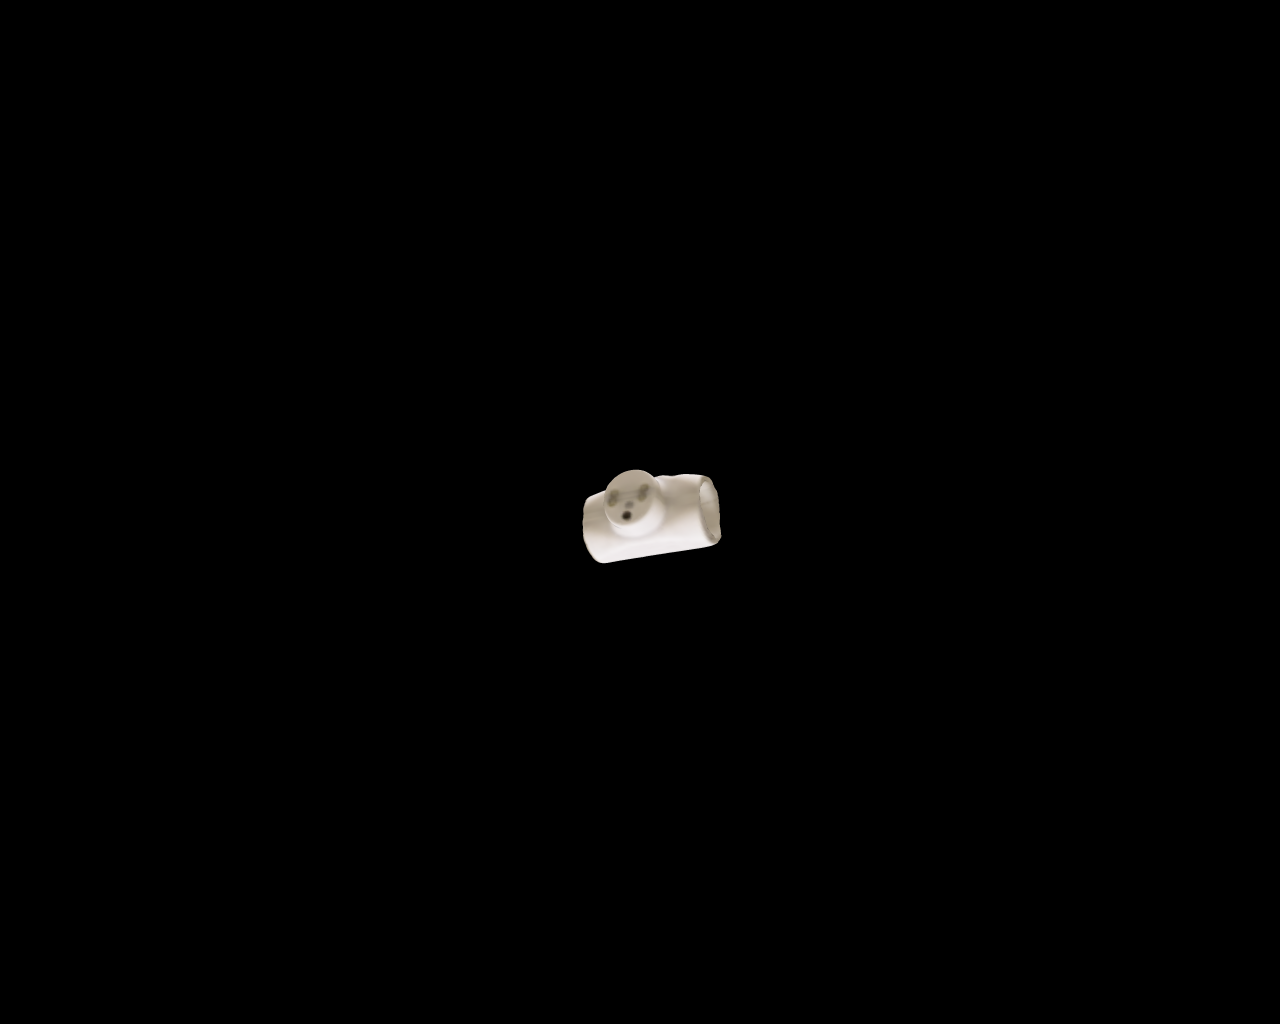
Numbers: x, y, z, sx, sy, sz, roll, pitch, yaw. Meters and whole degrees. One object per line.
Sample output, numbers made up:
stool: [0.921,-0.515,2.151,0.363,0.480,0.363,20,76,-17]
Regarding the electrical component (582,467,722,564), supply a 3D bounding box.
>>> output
electrical component: [0.001,-0.003,0.650,0.077,0.044,0.079,-10,-28,20]
